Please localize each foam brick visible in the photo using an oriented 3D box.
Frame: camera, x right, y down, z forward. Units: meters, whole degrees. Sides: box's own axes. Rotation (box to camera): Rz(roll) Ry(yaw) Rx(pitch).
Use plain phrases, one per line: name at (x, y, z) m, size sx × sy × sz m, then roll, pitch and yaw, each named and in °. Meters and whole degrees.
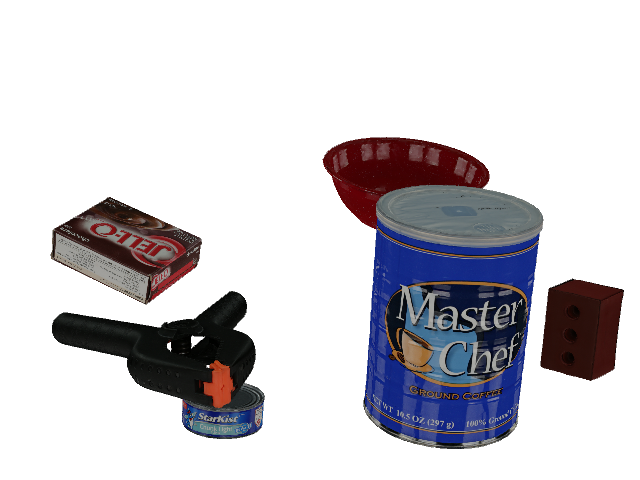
foam brick at (0.236, 0.080, 0.966) m, size 0.053 × 0.078 × 0.051 m, roll 13°, pitch 17°, yaw 36°

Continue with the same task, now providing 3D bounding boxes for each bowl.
bowl at (0.081, -0.049, 1.041) m, size 0.162 × 0.055 × 0.162 m, roll 3°, pitch 25°, yaw -2°

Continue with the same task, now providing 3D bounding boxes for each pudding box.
pudding box at (-0.184, 0.008, 1.013) m, size 0.114 × 0.039 × 0.089 m, roll 22°, pitch 30°, yaw 17°

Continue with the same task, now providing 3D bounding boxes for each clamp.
clamp at (-0.099, 0.078, 0.822) m, size 0.164 × 0.036 × 0.210 m, roll -9°, pitch 15°, yaw -29°

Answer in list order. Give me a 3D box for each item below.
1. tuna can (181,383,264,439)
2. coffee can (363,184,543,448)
tuna can at (-0.102, 0.176, 1.112) m, size 0.086 × 0.034 × 0.086 m, roll 3°, pitch 12°, yaw -1°
coffee can at (0.082, 0.046, 0.680) m, size 0.103 × 0.140 × 0.103 m, roll 2°, pitch 20°, yaw -1°
